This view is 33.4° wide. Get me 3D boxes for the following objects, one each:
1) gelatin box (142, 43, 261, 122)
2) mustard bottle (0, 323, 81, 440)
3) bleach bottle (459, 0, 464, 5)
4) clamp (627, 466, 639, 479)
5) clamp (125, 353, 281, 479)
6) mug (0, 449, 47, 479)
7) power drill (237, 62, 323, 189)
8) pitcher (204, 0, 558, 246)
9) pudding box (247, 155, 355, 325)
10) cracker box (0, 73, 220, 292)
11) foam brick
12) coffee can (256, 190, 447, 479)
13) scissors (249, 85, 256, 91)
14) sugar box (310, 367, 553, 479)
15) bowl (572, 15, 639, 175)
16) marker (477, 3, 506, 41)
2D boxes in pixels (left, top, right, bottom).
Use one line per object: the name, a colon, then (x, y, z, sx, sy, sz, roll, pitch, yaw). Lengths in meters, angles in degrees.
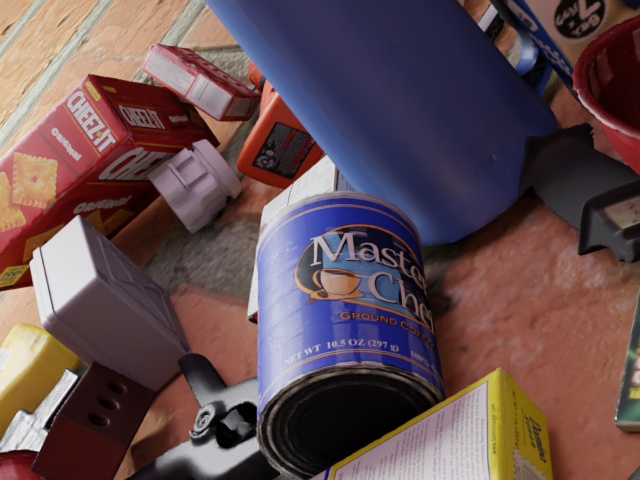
gelatin box: (-0.103, -0.139, 0.940, 0.030, 0.089, 0.073, -58, -11, 14)
mustard bottle: (-0.271, 0.161, 0.860, 0.096, 0.058, 0.191, 1, 55, 57)
bleach bottle: (0.073, -0.181, 0.833, 0.103, 0.068, 0.250, -27, 39, 32)
clamp: (0.085, 0.190, 0.433, 0.210, 0.036, 0.164, -36, 25, 18)
clamp: (-0.070, 0.132, 0.681, 0.172, 0.039, 0.120, -1, 60, 57)
mug: (-0.202, 0.211, 0.711, 0.082, 0.093, 0.117, 44, 121, 53)
power drill: (-0.012, -0.146, 0.846, 0.187, 0.057, 0.185, -85, 19, -44)
pitcher: (0.034, -0.127, 0.650, 0.145, 0.242, 0.149, -25, 31, 32)
pudding box: (-0.005, 0.001, 0.733, 0.090, 0.039, 0.113, -37, 34, 36)
cracker box: (-0.209, -0.042, 0.914, 0.214, 0.072, 0.164, -39, -10, 18)
foam brick: (-0.153, 0.130, 0.729, 0.051, 0.053, 0.078, -61, 5, 21)
coffee can: (0.015, 0.054, 0.605, 0.103, 0.102, 0.140, -32, 35, 22)
scissors: (-0.008, -0.181, 0.968, 0.201, 0.016, 0.096, -53, 33, -9)
sugar box: (0.031, 0.143, 0.524, 0.176, 0.048, 0.093, -37, 19, 26)
bowl: (0.206, -0.060, 0.519, 0.162, 0.055, 0.162, -7, 36, 5)
marker: (0.137, -0.176, 0.792, 0.020, 0.020, 0.121, 15, 66, 54)
